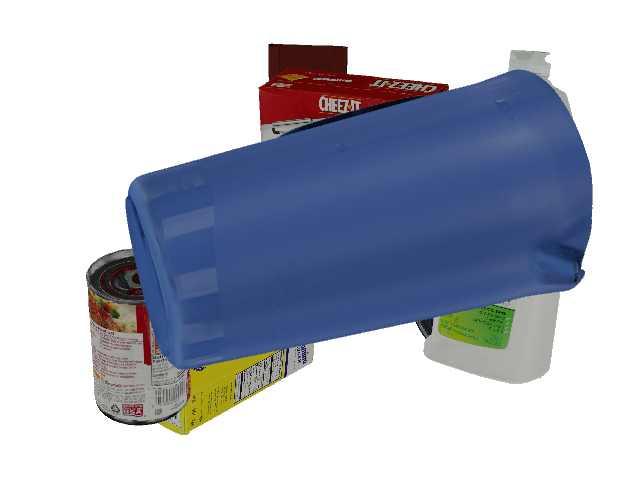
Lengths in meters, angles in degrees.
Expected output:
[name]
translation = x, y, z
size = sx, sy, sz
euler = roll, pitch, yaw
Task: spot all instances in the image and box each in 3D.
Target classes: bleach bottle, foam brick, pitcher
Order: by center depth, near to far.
[pitcher]
translation = 0.016, -0.014, 0.609
size = 0.242, 0.145, 0.149
euler = -13, -5, -14
[bleach bottle]
translation = 0.143, -0.021, 0.833
size = 0.103, 0.251, 0.067
euler = 14, 16, 38
[foam brick]
translation = -0.014, -0.185, 1.152
size = 0.078, 0.051, 0.053
euler = -1, 11, -14

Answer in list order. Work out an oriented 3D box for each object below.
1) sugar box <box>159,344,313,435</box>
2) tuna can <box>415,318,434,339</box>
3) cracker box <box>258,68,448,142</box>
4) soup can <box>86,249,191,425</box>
[sugar box]
translation = -0.094, 0.108, 0.967
size = 0.093, 0.048, 0.175
euler = 22, 32, 32
[tuna can]
translation = 0.149, 0.098, 1.264
size = 0.033, 0.086, 0.086
euler = -35, 15, -23
[cracker box]
translation = 0.034, -0.046, 1.002
size = 0.164, 0.214, 0.072
euler = 9, 29, 20
[soup can]
translation = -0.122, 0.066, 0.725
size = 0.068, 0.102, 0.068
euler = 2, 29, -2
